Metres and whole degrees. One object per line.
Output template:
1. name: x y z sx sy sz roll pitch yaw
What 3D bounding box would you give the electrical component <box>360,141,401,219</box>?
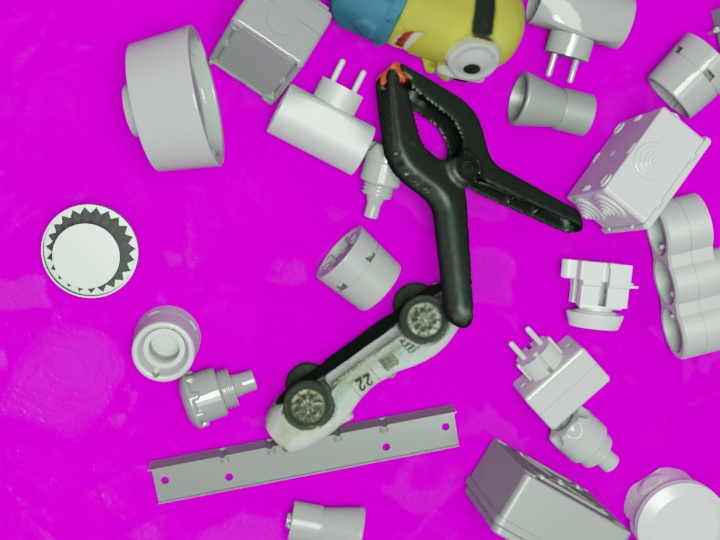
1. electrical component: 0.016 -0.072 0.879 0.035 0.035 0.061 13 102 -8

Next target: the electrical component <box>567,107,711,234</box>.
1. electrical component: 0.221 -0.080 0.865 0.048 0.100 0.099 38 84 -7

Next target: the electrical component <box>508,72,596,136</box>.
1. electrical component: 0.159 -0.133 0.879 0.065 0.044 0.044 12 100 -13

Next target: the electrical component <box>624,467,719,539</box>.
1. electrical component: 0.278 0.219 0.955 0.080 0.051 0.080 -1 101 -6

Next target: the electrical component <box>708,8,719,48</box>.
1. electrical component: 0.321 -0.192 0.881 0.066 0.048 0.055 -13 95 -3

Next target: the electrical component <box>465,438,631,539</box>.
1. electrical component: 0.156 0.202 0.910 0.109 0.109 0.056 30 92 -11

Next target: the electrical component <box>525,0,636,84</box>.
1. electrical component: 0.172 -0.191 0.866 0.077 0.044 0.079 14 100 -9

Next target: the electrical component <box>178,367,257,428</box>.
1. electrical component: -0.117 0.101 0.895 0.062 0.048 0.048 -18 102 -9

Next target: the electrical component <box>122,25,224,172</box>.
1. electrical component: -0.146 -0.126 0.817 0.060 0.108 0.108 -11 102 2

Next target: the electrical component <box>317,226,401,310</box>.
1. electrical component: 0.000 0.000 0.882 0.047 0.055 0.055 41 95 -15

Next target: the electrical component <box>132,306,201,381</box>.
1. electrical component: -0.159 0.061 0.881 0.055 0.047 0.055 -1 101 -6

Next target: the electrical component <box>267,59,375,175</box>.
1. electrical component: -0.023 -0.128 0.859 0.077 0.043 0.079 27 97 -10

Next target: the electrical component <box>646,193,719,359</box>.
1. electrical component: 0.294 0.002 0.913 0.074 0.052 0.138 -13 102 -3

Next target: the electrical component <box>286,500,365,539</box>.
1. electrical component: -0.031 0.221 0.929 0.065 0.044 0.044 11 100 -3

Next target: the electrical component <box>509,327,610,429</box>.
1. electrical component: 0.159 0.082 0.917 0.066 0.047 0.076 -42 102 3

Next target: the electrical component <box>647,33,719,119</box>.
1. electrical component: 0.269 -0.157 0.879 0.055 0.055 0.047 43 98 -12

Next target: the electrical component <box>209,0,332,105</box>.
1. electrical component: -0.070 -0.178 0.827 0.062 0.096 0.061 33 69 -11

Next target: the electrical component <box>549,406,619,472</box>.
1. electrical component: 0.199 0.150 0.937 0.062 0.043 0.043 42 94 -13

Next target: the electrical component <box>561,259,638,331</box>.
1. electrical component: 0.201 0.021 0.911 0.066 0.048 0.055 5 93 -7
